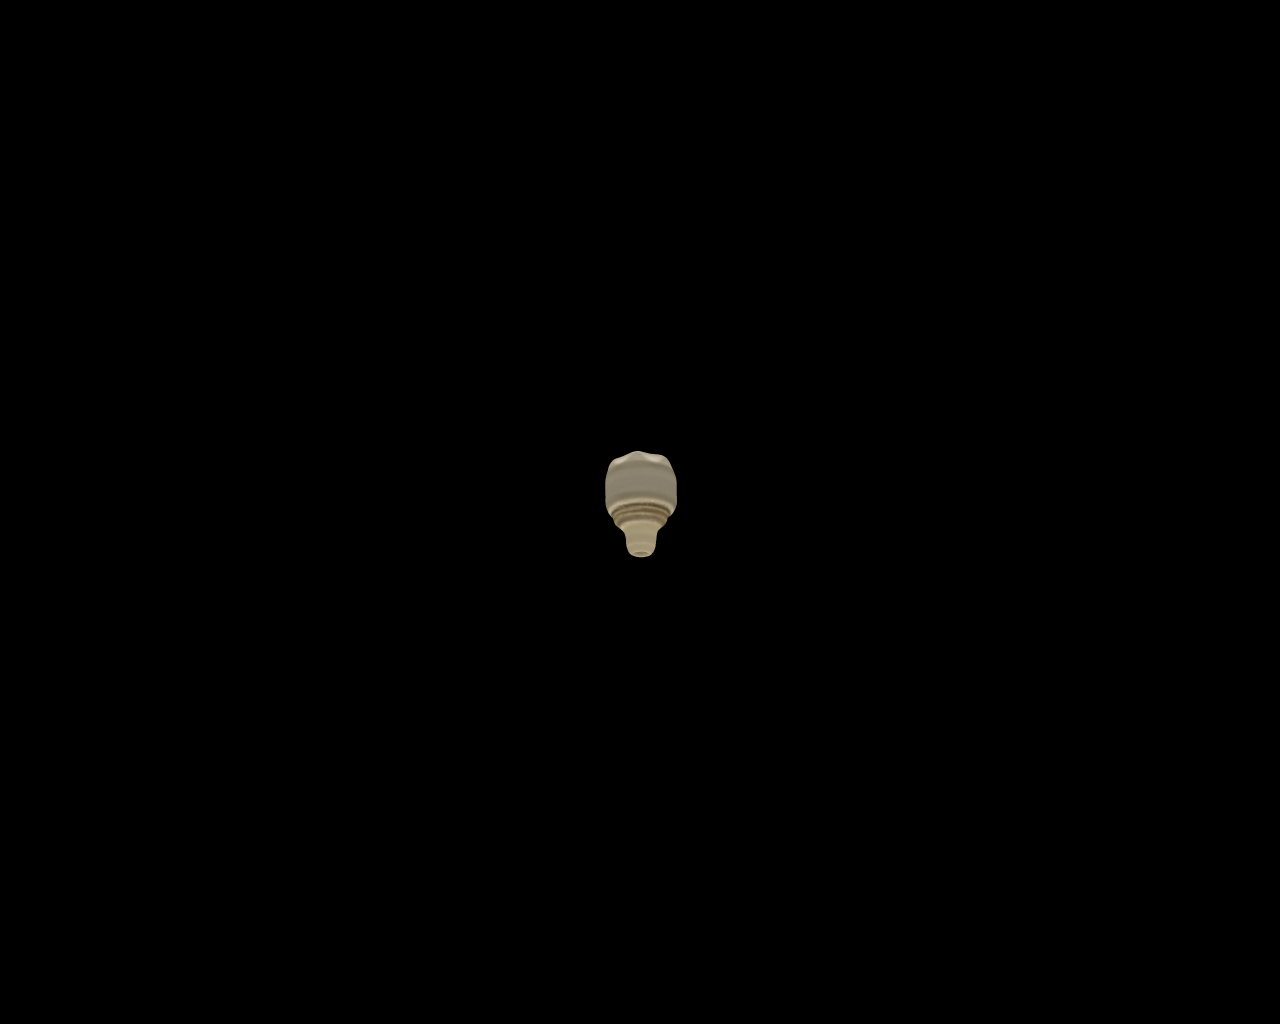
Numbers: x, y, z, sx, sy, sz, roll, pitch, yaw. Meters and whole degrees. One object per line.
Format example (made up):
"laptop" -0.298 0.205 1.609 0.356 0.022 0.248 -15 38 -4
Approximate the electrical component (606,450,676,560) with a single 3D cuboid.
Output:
"electrical component" 0.001 -0.003 0.650 0.043 0.062 0.043 0 -22 0
